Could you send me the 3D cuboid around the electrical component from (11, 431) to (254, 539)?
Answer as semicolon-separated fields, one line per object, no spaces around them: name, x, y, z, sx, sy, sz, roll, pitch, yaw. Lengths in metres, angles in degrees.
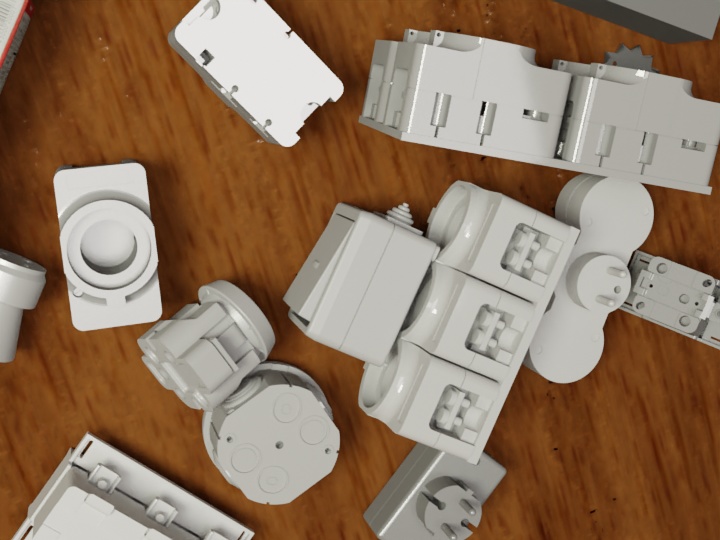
electrical component;-0.133;0.164;0.639;0.121;0.063;0.078;35;89;-17

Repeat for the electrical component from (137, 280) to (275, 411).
electrical component;-0.087;0.043;0.630;0.057;0.078;0.058;-42;107;-25

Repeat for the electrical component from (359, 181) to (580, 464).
electrical component;0.059;0.027;0.654;0.062;0.089;0.150;23;92;-17

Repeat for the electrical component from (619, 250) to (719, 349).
electrical component;0.208;0.018;0.700;0.081;0.064;0.042;23;92;25

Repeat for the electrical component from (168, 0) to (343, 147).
electrical component;-0.061;-0.118;0.617;0.050;0.056;0.089;-47;107;-4

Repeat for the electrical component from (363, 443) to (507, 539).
electrical component;0.053;0.148;0.679;0.047;0.076;0.083;38;88;-17

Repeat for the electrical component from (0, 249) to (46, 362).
electrical component;-0.207;0.018;0.606;0.045;0.045;0.055;23;92;-17

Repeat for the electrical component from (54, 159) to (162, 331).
electrical component;-0.143;-0.015;0.612;0.050;0.056;0.089;-7;100;-14

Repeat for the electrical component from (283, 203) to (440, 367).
electrical component;0.000;0.000;0.649;0.061;0.062;0.096;24;92;-17

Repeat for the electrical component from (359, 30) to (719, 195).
electrical component;0.105;-0.096;0.635;0.186;0.105;0.060;8;101;-14

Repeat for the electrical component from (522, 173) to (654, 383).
electrical component;0.147;0.006;0.683;0.052;0.074;0.138;20;93;-17

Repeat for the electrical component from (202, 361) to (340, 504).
electrical component;-0.054;0.099;0.656;0.080;0.051;0.080;-2;99;-15
